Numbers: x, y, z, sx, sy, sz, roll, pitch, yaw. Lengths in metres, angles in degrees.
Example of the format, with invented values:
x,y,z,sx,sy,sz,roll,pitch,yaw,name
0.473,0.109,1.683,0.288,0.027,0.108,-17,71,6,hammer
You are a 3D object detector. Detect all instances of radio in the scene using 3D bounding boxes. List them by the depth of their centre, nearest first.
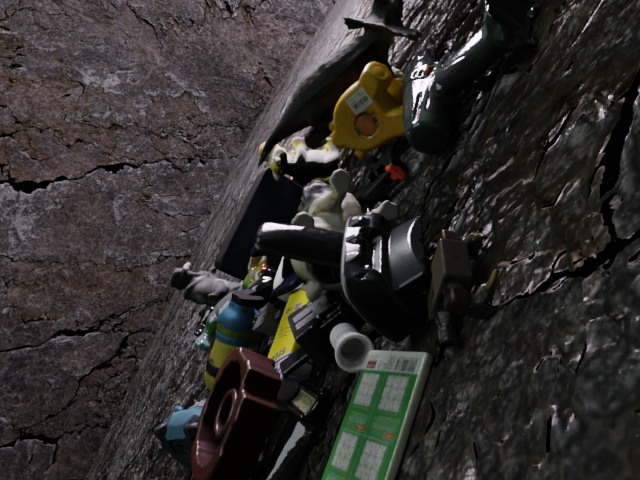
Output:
x,y,z,sx,sy,sz,roll,pitch,yaw,name
-0.110,-0.020,1.111,0.229,0.131,0.073,-65,16,-12,radio

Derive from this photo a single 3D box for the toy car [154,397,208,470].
x,y,z,sx,sy,sz,roll,pitch,yaw,name
-0.187,0.304,0.872,0.162,0.109,0.103,-32,14,43,toy car

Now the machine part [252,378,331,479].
x,y,z,sx,sy,sz,roll,pitch,yaw,name
-0.034,0.235,0.639,0.084,0.039,0.139,-4,57,62,machine part

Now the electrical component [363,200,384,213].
x,y,z,sx,sy,sz,roll,pitch,yaw,name
0.066,-0.013,0.774,0.094,0.021,0.063,-48,22,36,electrical component

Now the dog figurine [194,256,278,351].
x,y,z,sx,sy,sz,roll,pitch,yaw,name
-0.140,0.119,1.030,0.219,0.108,0.192,-57,14,-2,dog figurine

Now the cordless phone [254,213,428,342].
x,y,z,sx,sy,sz,roll,pitch,yaw,name
0.015,0.024,0.565,0.147,0.184,0.088,-79,-3,-56,cordless phone

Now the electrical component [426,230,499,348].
x,y,z,sx,sy,sz,roll,pitch,yaw,name
0.126,0.036,0.484,0.102,0.045,0.078,-82,-2,-56,electrical component

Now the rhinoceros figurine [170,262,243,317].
x,y,z,sx,sy,sz,roll,pitch,yaw,name
-0.222,0.104,1.141,0.112,0.190,0.073,-90,19,-50,rhinoceros figurine

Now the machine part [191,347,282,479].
x,y,z,sx,sy,sz,roll,pitch,yaw,name
-0.109,0.229,0.693,0.179,0.056,0.179,-54,21,31,machine part

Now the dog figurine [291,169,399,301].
x,y,z,sx,sy,sz,roll,pitch,yaw,name
0.002,-0.002,0.739,0.172,0.121,0.190,-50,12,-14,dog figurine

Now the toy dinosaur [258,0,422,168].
x,y,z,sx,sy,sz,roll,pitch,yaw,name
0.028,-0.272,0.928,0.405,0.131,0.192,-45,-13,3,toy dinosaur

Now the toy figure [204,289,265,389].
x,y,z,sx,sy,sz,roll,pitch,yaw,name
-0.144,0.175,0.909,0.082,0.089,0.180,-130,48,-77,toy figure

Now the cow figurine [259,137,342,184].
x,y,z,sx,sy,sz,roll,pitch,yaw,name
-0.040,-0.149,1.066,0.068,0.167,0.098,90,-179,-59,cow figurine

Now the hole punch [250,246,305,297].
x,y,z,sx,sy,sz,roll,pitch,yaw,name
-0.041,0.021,0.862,0.116,0.092,0.142,-35,-1,-28,hole punch

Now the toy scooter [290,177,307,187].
x,y,z,sx,sy,sz,roll,pitch,yaw,name
-0.087,-0.093,1.265,0.184,0.075,0.135,-59,17,-6,toy scooter

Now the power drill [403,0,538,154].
x,y,z,sx,sy,sz,roll,pitch,yaw,name
0.179,-0.237,0.703,0.207,0.086,0.232,-36,31,48,power drill

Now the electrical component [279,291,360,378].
x,y,z,sx,sy,sz,roll,pitch,yaw,name
-0.012,0.118,0.684,0.119,0.047,0.075,-36,19,3,electrical component

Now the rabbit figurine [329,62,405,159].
x,y,z,sx,sy,sz,roll,pitch,yaw,name
0.095,-0.203,0.875,0.162,0.122,0.173,-45,4,40,rabbit figurine
